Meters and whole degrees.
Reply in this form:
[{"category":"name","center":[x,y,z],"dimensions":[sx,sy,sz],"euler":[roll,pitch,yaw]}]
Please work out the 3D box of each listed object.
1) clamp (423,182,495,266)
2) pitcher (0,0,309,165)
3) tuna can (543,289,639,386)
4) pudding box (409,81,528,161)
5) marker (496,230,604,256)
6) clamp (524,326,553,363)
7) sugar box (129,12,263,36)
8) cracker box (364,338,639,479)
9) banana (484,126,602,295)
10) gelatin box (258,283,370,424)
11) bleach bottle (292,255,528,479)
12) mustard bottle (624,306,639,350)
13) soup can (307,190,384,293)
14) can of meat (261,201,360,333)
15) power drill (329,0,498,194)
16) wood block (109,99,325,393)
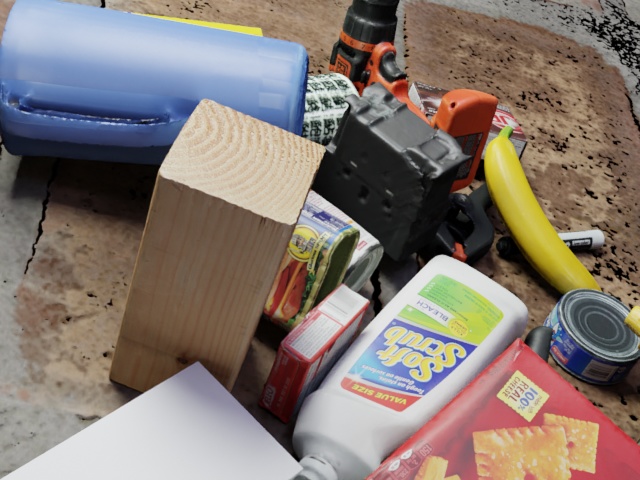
[{"category":"clamp","center":[0.115,-0.033,1.004],"dimensions":[0.120,0.039,0.171],"euler":[17,35,3]},{"category":"pitcher","center":[-0.135,-0.117,0.873],"dimensions":[0.243,0.145,0.149],"euler":[7,71,1]},{"category":"tuna can","center":[0.242,0.084,0.940],"dimensions":[0.086,0.034,0.086],"euler":[12,43,-12]},{"category":"pudding box","center":[0.147,-0.118,1.088],"dimensions":[0.113,0.039,0.090],"euler":[12,26,-11]},{"category":"marker","center":[0.221,0.003,1.025],"dimensions":[0.120,0.020,0.020],"euler":[-3,48,-26]},{"category":"clamp","center":[0.166,0.170,0.816],"dimensions":[0.209,0.036,0.165],"euler":[-28,69,-37]},{"category":"sugar box","center":[-0.139,-0.174,1.033],"dimensions":[0.176,0.048,0.093],"euler":[5,45,-21]},{"category":"cracker box","center":[0.152,0.194,0.706],"dimensions":[0.164,0.072,0.214],"euler":[-36,67,-27]},{"category":"banana","center":[0.200,-0.021,0.991],"dimensions":[0.069,0.037,0.198],"euler":[-15,73,-31]},{"category":"gelatin box","center":[-0.005,0.084,0.804],"dimensions":[0.030,0.073,0.089],"euler":[34,44,14]},{"category":"bleach bottle","center":[0.063,0.113,0.814],"dimensions":[0.103,0.068,0.250],"euler":[34,45,13]},{"category":"mustard bottle","center":[0.330,0.114,0.852],"dimensions":[0.192,0.058,0.096],"euler":[36,63,20]},{"category":"soup can","center":[-0.006,0.001,0.893],"dimensions":[0.102,0.069,0.068],"euler":[38,44,16]},{"category":"can of meat","center":[-0.026,0.016,0.835],"dimensions":[0.084,0.102,0.057],"euler":[29,23,17]},{"category":"power drill","center":[0.079,-0.143,0.973],"dimensions":[0.057,0.184,0.188],"euler":[-14,43,-30]},{"category":"wood block","center":[-0.076,0.019,0.740],"dimensions":[0.091,0.206,0.090],"euler":[22,42,-1]}]
